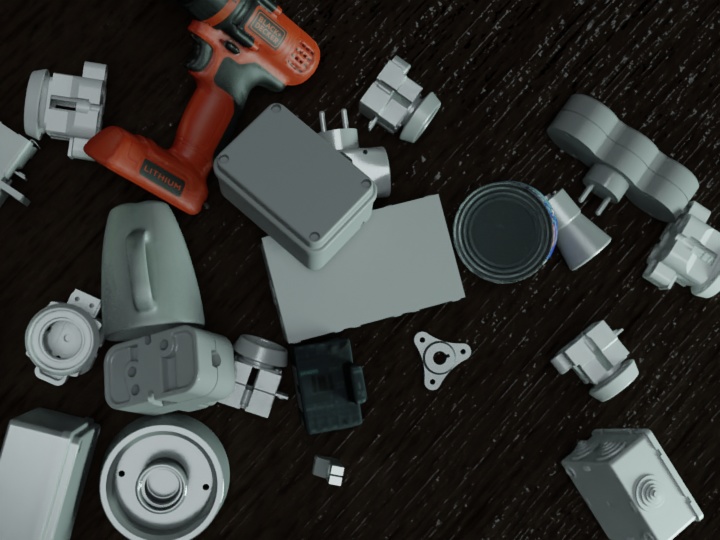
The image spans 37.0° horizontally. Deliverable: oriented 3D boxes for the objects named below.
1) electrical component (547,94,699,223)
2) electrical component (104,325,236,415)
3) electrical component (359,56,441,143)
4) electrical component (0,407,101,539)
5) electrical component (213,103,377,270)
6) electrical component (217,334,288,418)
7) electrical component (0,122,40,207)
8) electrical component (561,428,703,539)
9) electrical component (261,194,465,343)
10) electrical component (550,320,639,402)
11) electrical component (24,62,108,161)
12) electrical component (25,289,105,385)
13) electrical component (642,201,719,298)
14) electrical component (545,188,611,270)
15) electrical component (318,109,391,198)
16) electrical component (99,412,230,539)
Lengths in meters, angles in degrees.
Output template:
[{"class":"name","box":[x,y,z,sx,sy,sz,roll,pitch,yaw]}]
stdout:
[{"class":"electrical component","box":[0.219,-0.083,0.934,0.138,0.052,0.073,36,85,-5]},{"class":"electrical component","box":[-0.150,0.082,0.864,0.095,0.059,0.053,-16,69,26]},{"class":"electrical component","box":[0.035,-0.141,0.917,0.055,0.048,0.066,35,85,3]},{"class":"electrical component","box":[-0.251,0.169,0.841,0.056,0.109,0.108,15,87,-4]},{"class":"electrical component","box":[-0.051,-0.066,0.843,0.113,0.057,0.078,41,74,10]},{"class":"electrical component","box":[-0.089,0.086,0.896,0.066,0.048,0.055,19,94,-6]},{"class":"electrical component","box":[-0.299,-0.089,0.875,0.081,0.042,0.063,35,83,-6]},{"class":"electrical component","box":[0.226,0.183,0.906,0.048,0.100,0.099,-33,93,-20]},{"class":"electrical component","box":[0.000,0.000,0.899,0.150,0.062,0.089,-14,89,-7]},{"class":"electrical component","box":[0.208,0.080,0.933,0.066,0.048,0.055,-39,86,-7]},{"class":"electrical component","box":[-0.240,-0.132,0.876,0.057,0.058,0.078,7,88,-9]},{"class":"electrical component","box":[-0.238,0.055,0.871,0.058,0.057,0.078,25,86,-6]},{"class":"electrical component","box":[0.293,-0.012,0.940,0.057,0.058,0.078,32,85,-3]},{"class":"electrical component","box":[0.181,-0.038,0.935,0.044,0.044,0.065,-39,89,-6]},{"class":"electrical component","box":[-0.018,-0.096,0.909,0.077,0.043,0.079,-8,90,-7]},{"class":"electrical component","box":[-0.160,0.173,0.876,0.108,0.060,0.108,0,89,-7]}]
